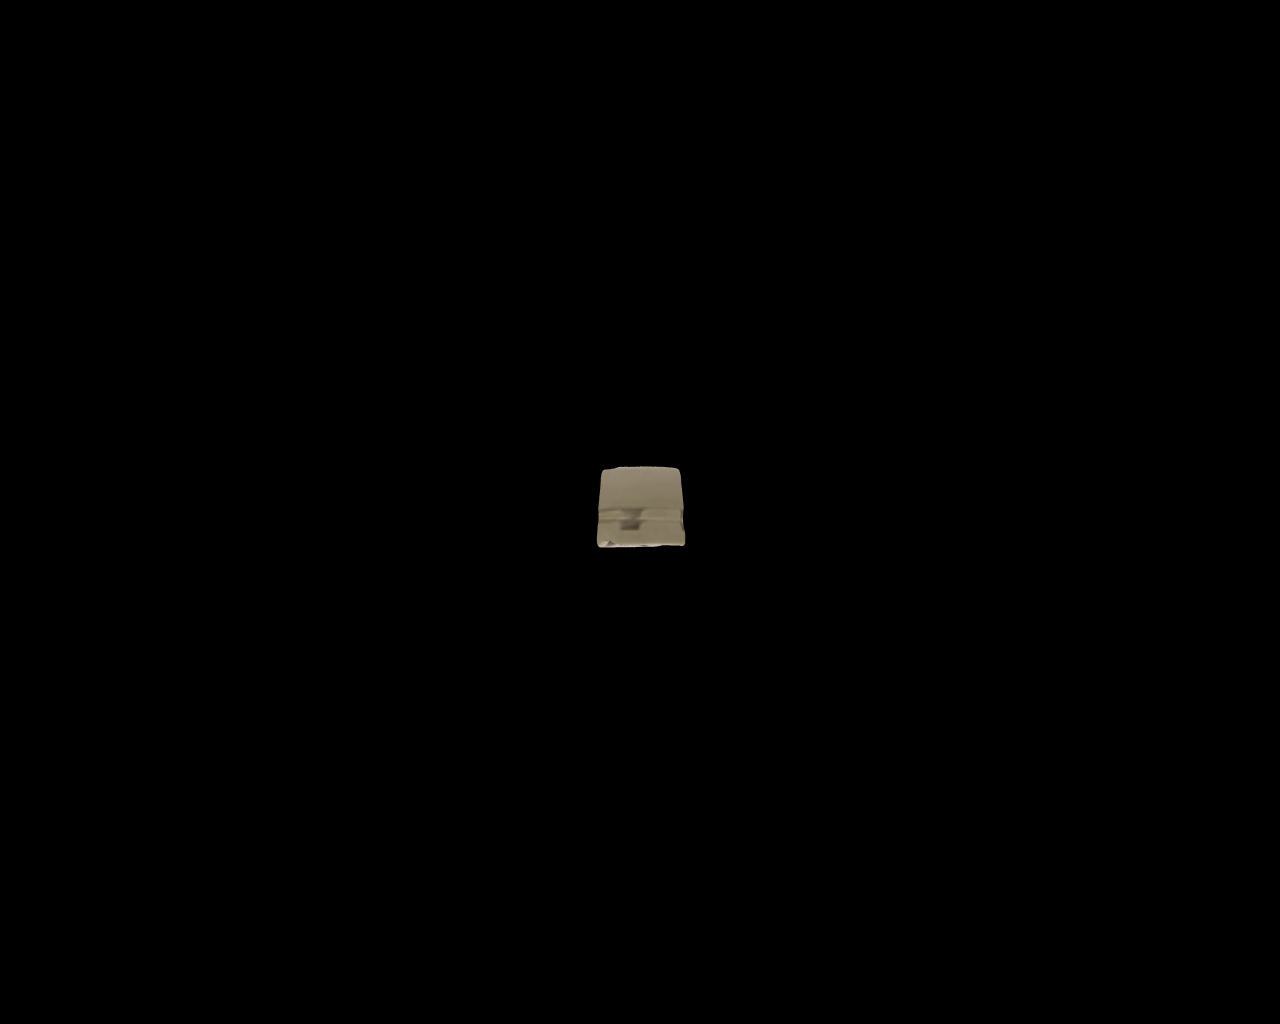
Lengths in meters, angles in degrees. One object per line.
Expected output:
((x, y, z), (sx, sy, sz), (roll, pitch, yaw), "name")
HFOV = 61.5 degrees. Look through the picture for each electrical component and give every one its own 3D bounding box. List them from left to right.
((0.001, -0.003, 0.650), (0.055, 0.047, 0.055), (0, -3, 0), "electrical component")
